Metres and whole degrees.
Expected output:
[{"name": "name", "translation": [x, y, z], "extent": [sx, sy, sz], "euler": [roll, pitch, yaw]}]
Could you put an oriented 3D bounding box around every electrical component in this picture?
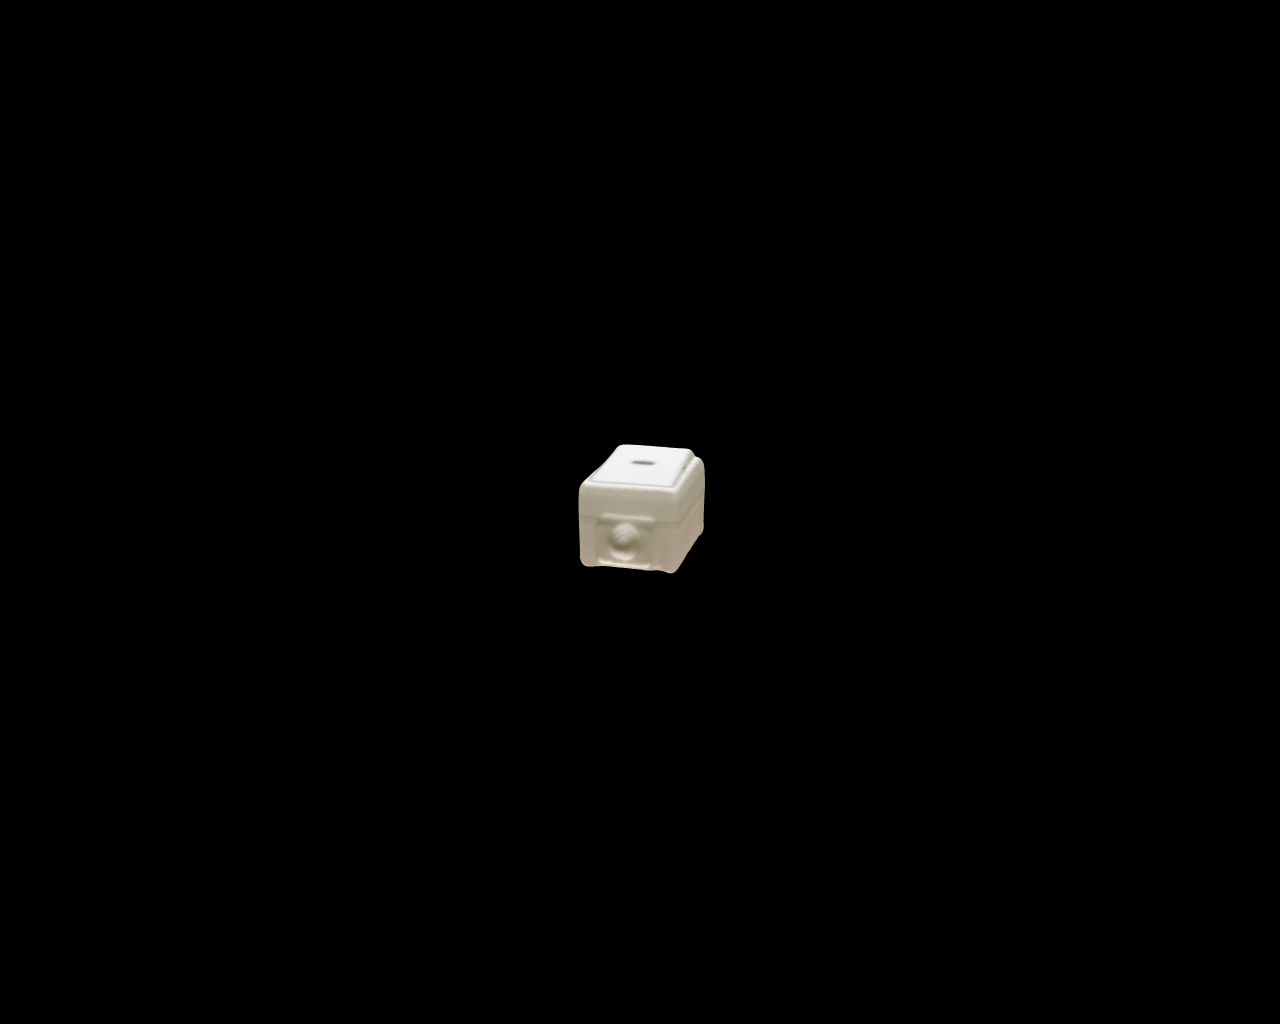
[{"name": "electrical component", "translation": [0.001, -0.003, 0.650], "extent": [0.062, 0.061, 0.096], "euler": [5, 19, 15]}]
